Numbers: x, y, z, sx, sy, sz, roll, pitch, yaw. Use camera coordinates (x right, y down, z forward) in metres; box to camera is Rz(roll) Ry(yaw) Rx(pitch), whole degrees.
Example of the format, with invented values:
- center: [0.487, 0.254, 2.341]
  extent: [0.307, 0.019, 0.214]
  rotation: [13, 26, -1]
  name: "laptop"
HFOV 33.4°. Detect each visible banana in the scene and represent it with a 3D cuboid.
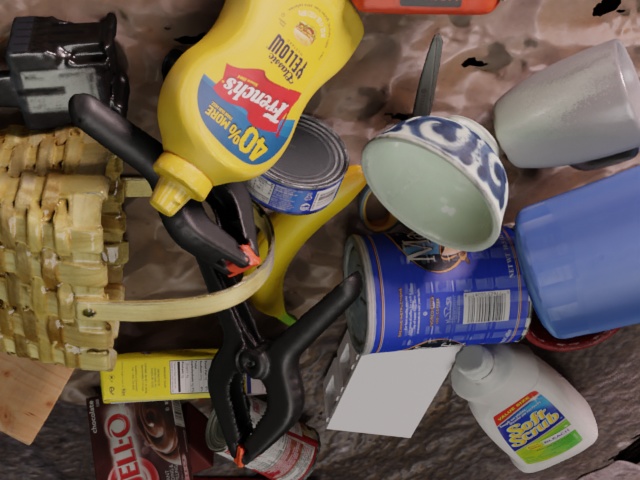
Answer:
- center: [-0.024, 0.004, 0.922]
  extent: [0.069, 0.037, 0.198]
  rotation: [1, 138, -27]
  name: "banana"

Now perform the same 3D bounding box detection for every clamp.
- center: [-0.042, 0.097, 0.901]
  extent: [0.165, 0.036, 0.210]
  rotation: [11, 107, 30]
  name: "clamp"
- center: [-0.103, -0.048, 0.750]
  extent: [0.120, 0.171, 0.039]
  rotation: [-26, 178, -44]
  name: "clamp"

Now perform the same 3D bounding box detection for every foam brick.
- center: [-0.154, 0.213, 1.110]
  extent: [0.078, 0.053, 0.051]
  rotation: [-22, 133, 19]
  name: "foam brick"

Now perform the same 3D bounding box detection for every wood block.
- center: [-0.324, 0.085, 0.916]
  extent: [0.205, 0.090, 0.091]
  rotation: [38, 163, -35]
  name: "wood block"

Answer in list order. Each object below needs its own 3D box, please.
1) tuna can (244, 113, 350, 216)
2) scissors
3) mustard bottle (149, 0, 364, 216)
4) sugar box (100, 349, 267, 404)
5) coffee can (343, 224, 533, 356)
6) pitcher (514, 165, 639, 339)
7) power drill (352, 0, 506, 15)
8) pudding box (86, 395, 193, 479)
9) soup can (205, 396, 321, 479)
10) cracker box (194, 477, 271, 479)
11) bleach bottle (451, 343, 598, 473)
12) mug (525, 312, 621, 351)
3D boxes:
- center: [-0.023, -0.059, 0.819]
  extent: [0.086, 0.086, 0.034]
  rotation: [9, 135, -14]
  name: "tuna can"
- center: [0.094, -0.075, 0.863]
  extent: [0.096, 0.016, 0.202]
  rotation: [12, 134, -18]
  name: "scissors"
- center: [-0.054, -0.098, 0.719]
  extent: [0.096, 0.058, 0.191]
  rotation: [42, 76, -37]
  name: "mustard bottle"
- center: [-0.111, 0.124, 0.998]
  extent: [0.176, 0.048, 0.093]
  rotation: [-5, 178, -3]
  name: "sugar box"
- center: [0.097, 0.042, 0.911]
  extent: [0.140, 0.103, 0.103]
  rotation: [-4, 136, -9]
  name: "coffee can"
- center: [0.277, 0.004, 0.793]
  extent: [0.243, 0.149, 0.145]
  rotation: [-18, 121, 20]
  name: "pitcher"
- center: [0.063, -0.234, 0.669]
  extent: [0.184, 0.057, 0.188]
  rotation: [1, 135, -6]
  name: "power drill"
- center: [-0.178, 0.203, 1.054]
  extent: [0.090, 0.113, 0.039]
  rotation: [-14, 161, 9]
  name: "pudding box"
- center: [-0.058, 0.205, 1.097]
  extent: [0.102, 0.068, 0.069]
  rotation: [33, 124, -31]
  name: "soup can"
- center: [-0.113, 0.348, 1.235]
  extent: [0.213, 0.072, 0.164]
  rotation: [2, 135, -6]
  name: "cracker box"
- center: [0.185, 0.155, 1.028]
  extent: [0.103, 0.068, 0.250]
  rotation: [-28, 145, 18]
  name: "bleach bottle"
- center: [0.221, 0.046, 0.949]
  extent: [0.093, 0.081, 0.117]
  rotation: [-19, 134, 15]
  name: "mug"
